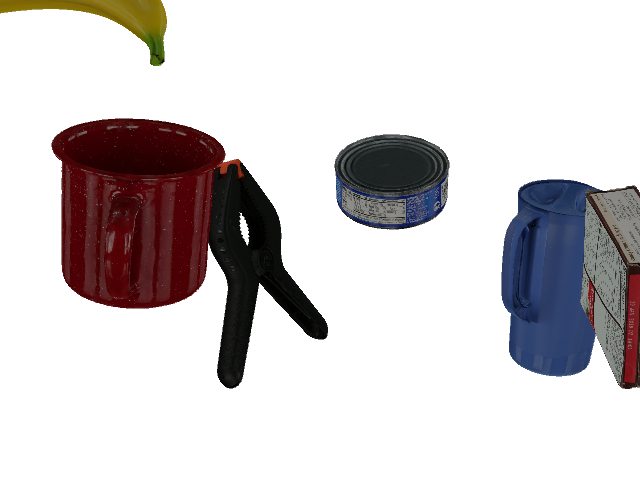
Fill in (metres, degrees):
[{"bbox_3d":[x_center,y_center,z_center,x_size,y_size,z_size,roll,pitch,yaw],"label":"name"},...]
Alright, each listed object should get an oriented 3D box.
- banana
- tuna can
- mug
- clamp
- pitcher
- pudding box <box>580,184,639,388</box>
[{"bbox_3d":[-0.193,-0.185,0.816,0.198,0.069,0.037,16,-38,19],"label":"banana"},{"bbox_3d":[0.054,-0.045,0.804,0.086,0.034,0.086,-2,35,1],"label":"tuna can"},{"bbox_3d":[-0.101,-0.010,0.583,0.093,0.081,0.117,4,24,-6],"label":"mug"},{"bbox_3d":[-0.059,0.025,1.040,0.036,0.210,0.164,-10,0,35],"label":"clamp"},{"bbox_3d":[0.303,0.052,1.386,0.149,0.243,0.145,5,23,5],"label":"pitcher"},{"bbox_3d":[0.198,0.027,0.686,0.039,0.090,0.113,-4,27,0],"label":"pudding box"}]
